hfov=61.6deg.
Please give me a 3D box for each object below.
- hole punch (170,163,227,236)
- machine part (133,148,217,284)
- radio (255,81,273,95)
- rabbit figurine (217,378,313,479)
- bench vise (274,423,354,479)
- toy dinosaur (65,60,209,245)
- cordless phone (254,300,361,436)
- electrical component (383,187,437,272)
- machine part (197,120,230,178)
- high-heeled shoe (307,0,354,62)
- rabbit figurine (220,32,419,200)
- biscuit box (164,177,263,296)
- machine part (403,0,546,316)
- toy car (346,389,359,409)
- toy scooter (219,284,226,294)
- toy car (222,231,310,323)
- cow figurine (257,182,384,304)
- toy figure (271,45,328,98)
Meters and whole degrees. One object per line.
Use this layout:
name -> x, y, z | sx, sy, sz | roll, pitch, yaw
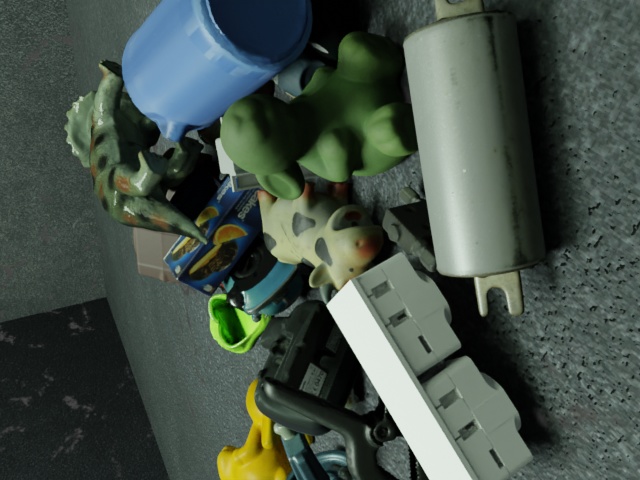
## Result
hole punch -> -0.158, -0.037, 0.801 | 0.092, 0.142, 0.115 | 27, 174, 12
machine part -> -0.247, -0.042, 0.933 | 0.201, 0.087, 0.200 | -80, 0, -52
radio -> -0.147, -0.262, 0.771 | 0.230, 0.073, 0.131 | 24, 123, 59
rabbit figurine -> -0.091, 0.315, 0.883 | 0.162, 0.122, 0.173 | -21, 65, 60
bench vise -> 0.009, 0.326, 0.666 | 0.224, 0.129, 0.240 | -126, 11, -70
toy dinosaur -> -0.264, -0.101, 0.752 | 0.192, 0.131, 0.405 | -50, 48, 35
cordless phone -> -0.039, 0.145, 0.649 | 0.184, 0.088, 0.146 | -12, 47, 54
electrical component -> 0.086, -0.012, 0.455 | 0.094, 0.063, 0.021 | 54, 145, 38
machine part -> -0.113, -0.128, 0.686 | 0.139, 0.039, 0.084 | 39, 99, 38
high-heeled shoe -> -0.031, -0.266, 0.589 | 0.145, 0.086, 0.249 | 54, -179, -25
rabbit figurine -> -0.016, -0.105, 0.488 | 0.159, 0.170, 0.121 | -28, 76, 61
biscuit box -> -0.115, -0.028, 0.702 | 0.202, 0.062, 0.059 | -53, 40, 2
machine part -> 0.108, -0.063, 0.378 | 0.079, 0.079, 0.243 | 1, 104, 62
toy car -> -0.016, 0.177, 0.739 | 0.202, 0.056, 0.073 | 7, 115, 62
toy scooter -> -0.153, 0.039, 0.891 | 0.184, 0.075, 0.135 | 56, 131, 44
toy car -> -0.079, 0.053, 0.749 | 0.162, 0.109, 0.102 | 36, 167, 50
cow figurine -> -0.001, -0.002, 0.602 | 0.195, 0.085, 0.127 | 3, 99, 59
toy figure -> -0.041, -0.209, 0.616 | 0.064, 0.057, 0.155 | -58, 42, 14
